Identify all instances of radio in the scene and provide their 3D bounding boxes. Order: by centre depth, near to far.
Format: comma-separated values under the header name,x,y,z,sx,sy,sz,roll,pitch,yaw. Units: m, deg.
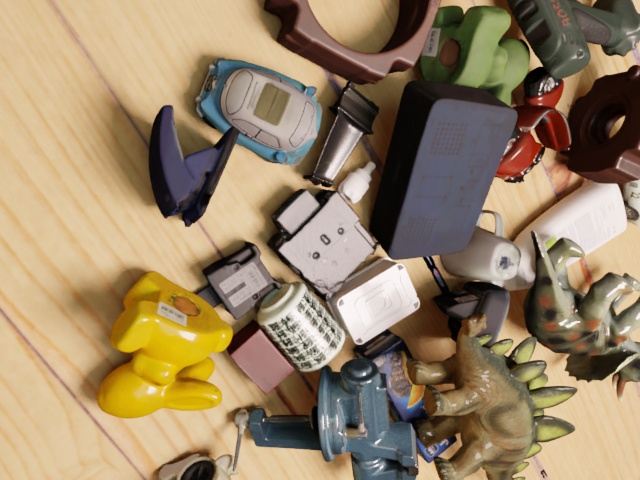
name,x,y,z,sx,sy,sz,roll,pitch,yaw
radio,0.157,-0.086,0.709,0.131,0.073,0.229,-3,127,-20

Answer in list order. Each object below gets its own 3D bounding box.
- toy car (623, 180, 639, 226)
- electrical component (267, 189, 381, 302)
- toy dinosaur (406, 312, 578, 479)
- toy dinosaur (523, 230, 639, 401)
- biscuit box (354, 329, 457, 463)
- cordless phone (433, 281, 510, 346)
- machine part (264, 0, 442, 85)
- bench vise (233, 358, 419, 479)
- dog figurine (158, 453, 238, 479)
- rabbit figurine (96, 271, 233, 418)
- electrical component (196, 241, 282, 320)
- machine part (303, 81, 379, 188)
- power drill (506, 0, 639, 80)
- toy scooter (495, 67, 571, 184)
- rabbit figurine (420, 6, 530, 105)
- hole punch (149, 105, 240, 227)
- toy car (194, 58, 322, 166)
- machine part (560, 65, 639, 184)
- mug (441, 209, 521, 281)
name,x,y,z,sx,sy,sz,roll,pitch,yaw
toy car,0.522,-0.103,0.868,0.073,0.056,0.201,-47,136,-14
electrical component,-0.001,-0.002,0.720,0.115,0.058,0.134,-47,110,-10
toy dinosaur,0.233,0.246,0.717,0.199,0.105,0.470,-18,130,-2
toy dinosaur,0.391,0.120,0.818,0.404,0.131,0.192,25,108,-23
biscuit box,0.128,0.231,0.797,0.063,0.059,0.202,-34,108,-13
cordless phone,0.242,0.156,0.773,0.089,0.146,0.184,-20,91,2
machine part,0.046,-0.315,0.678,0.201,0.087,0.201,20,89,-22
bench vise,0.008,0.257,0.724,0.241,0.129,0.223,-4,127,8
dog figurine,-0.151,0.393,0.710,0.172,0.121,0.190,-31,121,-10
rabbit figurine,-0.196,0.147,0.657,0.162,0.122,0.173,31,100,-30
electrical component,-0.119,0.061,0.691,0.119,0.048,0.074,-31,106,-15
machine part,0.028,-0.132,0.713,0.084,0.039,0.139,32,87,-47
power drill,0.363,-0.343,0.776,0.207,0.086,0.232,-3,72,-30
toy scooter,0.317,-0.152,0.806,0.135,0.075,0.184,40,86,-33
rabbit figurine,0.234,-0.238,0.745,0.170,0.121,0.159,-6,103,-34
hole punch,-0.159,-0.083,0.616,0.092,0.142,0.115,22,76,-23
toy car,-0.064,-0.160,0.652,0.161,0.103,0.109,25,88,-23
machine part,0.440,-0.168,0.800,0.056,0.179,0.179,16,92,-18
mug,0.244,0.012,0.784,0.081,0.107,0.109,18,93,-23
